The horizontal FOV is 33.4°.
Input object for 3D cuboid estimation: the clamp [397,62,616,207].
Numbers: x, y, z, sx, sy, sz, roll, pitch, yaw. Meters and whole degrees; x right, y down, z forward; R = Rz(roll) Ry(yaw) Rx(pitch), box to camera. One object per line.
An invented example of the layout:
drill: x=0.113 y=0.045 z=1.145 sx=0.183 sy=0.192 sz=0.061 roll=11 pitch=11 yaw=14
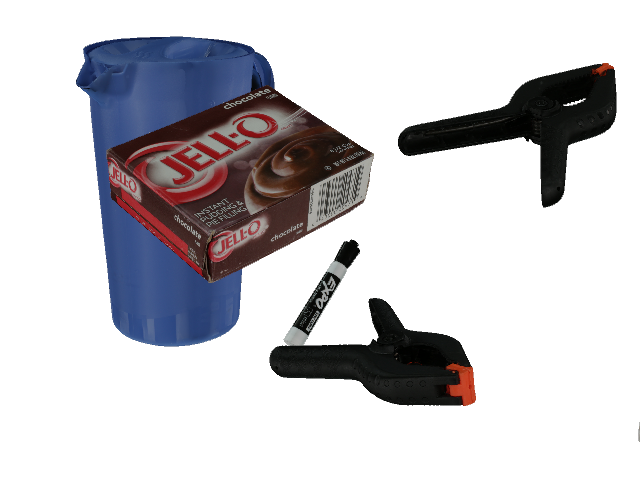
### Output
clamp: x=0.195 y=-0.097 z=0.916 sx=0.209 sy=0.036 sz=0.165 roll=-27 pitch=39 yaw=-26

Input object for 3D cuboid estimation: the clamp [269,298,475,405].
clamp: x=0.042 y=0.091 z=0.807 sx=0.120 sy=0.039 sz=0.172 roll=-27 pitch=23 yaw=-23

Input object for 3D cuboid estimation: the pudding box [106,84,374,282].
pudding box: x=-0.043 y=-0.034 z=0.568 sx=0.113 sy=0.039 sz=0.090 roll=-26 pitch=49 yaw=-34

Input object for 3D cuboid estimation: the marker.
marker: x=0.003 y=0.050 z=1.024 sx=0.020 sy=0.121 sz=0.020 roll=28 pitch=-18 yaw=10

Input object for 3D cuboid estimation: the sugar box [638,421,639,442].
sugar box: x=0.318 y=0.147 z=0.764 sx=0.048 sy=0.093 sz=0.176 roll=-21 pitch=37 yaw=-40

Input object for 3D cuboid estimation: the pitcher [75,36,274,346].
pitcher: x=-0.113 y=-0.045 z=0.879 sx=0.149 sy=0.243 sz=0.145 roll=0 pitch=19 yaw=-3
